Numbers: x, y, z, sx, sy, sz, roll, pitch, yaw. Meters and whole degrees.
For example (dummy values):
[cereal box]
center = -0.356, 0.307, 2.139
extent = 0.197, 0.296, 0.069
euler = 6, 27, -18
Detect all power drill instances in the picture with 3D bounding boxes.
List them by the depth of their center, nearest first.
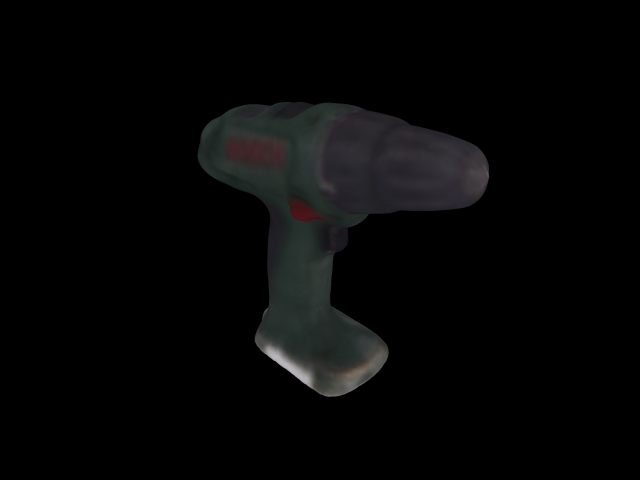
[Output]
[power drill]
center = 0.004, 0.001, 0.400
extent = 0.228, 0.208, 0.076
euler = 27, 42, 36
